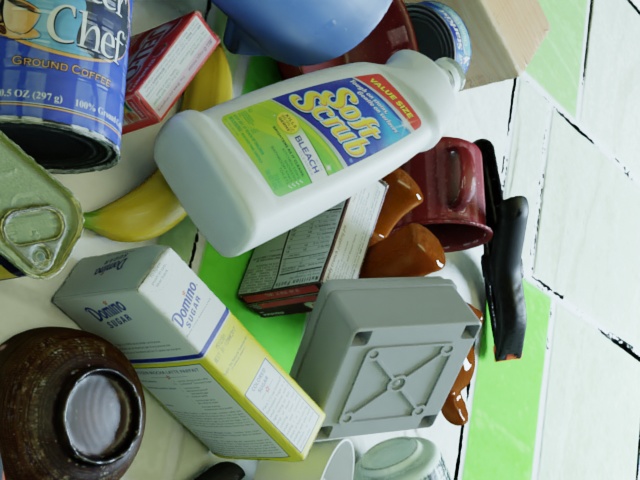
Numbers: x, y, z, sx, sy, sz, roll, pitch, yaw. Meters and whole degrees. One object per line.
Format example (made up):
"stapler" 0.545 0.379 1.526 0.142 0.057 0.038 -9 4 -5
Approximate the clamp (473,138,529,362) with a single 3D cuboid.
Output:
"clamp" 0.170 0.023 0.986 0.164 0.036 0.210 -93 176 -73

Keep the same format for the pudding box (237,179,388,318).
"pudding box" -0.005 0.001 0.807 0.039 0.090 0.113 40 55 -36

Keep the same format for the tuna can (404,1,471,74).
"tuna can" 0.091 -0.169 0.948 0.033 0.086 0.086 -23 100 -49

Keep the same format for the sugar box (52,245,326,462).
"sugar box" -0.083 0.078 0.704 0.176 0.094 0.048 53 49 -28

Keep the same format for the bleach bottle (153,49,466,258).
"bleach bottle" 0.010 -0.083 0.761 0.250 0.068 0.102 -31 85 -35

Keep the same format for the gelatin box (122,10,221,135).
"gelatin box" -0.118 -0.110 0.715 0.030 0.073 0.089 50 50 -29

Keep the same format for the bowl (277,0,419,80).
"bowl" 0.014 -0.154 0.882 0.161 0.055 0.162 11 75 -46

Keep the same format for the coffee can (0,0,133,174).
"coffee can" -0.166 -0.121 0.642 0.102 0.103 0.140 15 72 -45

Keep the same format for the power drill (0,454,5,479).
"power drill" -0.231 0.161 0.504 0.187 0.057 0.184 -29 136 -42

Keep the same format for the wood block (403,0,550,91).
"wood block" 0.122 -0.251 0.995 0.206 0.090 0.090 57 48 -25

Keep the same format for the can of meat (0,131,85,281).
"can of meat" -0.199 -0.019 0.600 0.102 0.084 0.057 45 52 -33

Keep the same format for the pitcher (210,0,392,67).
"pitcher" -0.048 -0.231 0.696 0.242 0.145 0.149 31 71 -53

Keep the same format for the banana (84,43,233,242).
"banana" -0.102 -0.063 0.752 0.069 0.037 0.197 53 49 -28

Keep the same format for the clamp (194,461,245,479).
"clamp" -0.107 0.194 0.700 0.171 0.039 0.120 27 48 -41

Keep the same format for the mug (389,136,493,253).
"mug" 0.106 -0.043 0.926 0.093 0.117 0.081 3 72 -12
